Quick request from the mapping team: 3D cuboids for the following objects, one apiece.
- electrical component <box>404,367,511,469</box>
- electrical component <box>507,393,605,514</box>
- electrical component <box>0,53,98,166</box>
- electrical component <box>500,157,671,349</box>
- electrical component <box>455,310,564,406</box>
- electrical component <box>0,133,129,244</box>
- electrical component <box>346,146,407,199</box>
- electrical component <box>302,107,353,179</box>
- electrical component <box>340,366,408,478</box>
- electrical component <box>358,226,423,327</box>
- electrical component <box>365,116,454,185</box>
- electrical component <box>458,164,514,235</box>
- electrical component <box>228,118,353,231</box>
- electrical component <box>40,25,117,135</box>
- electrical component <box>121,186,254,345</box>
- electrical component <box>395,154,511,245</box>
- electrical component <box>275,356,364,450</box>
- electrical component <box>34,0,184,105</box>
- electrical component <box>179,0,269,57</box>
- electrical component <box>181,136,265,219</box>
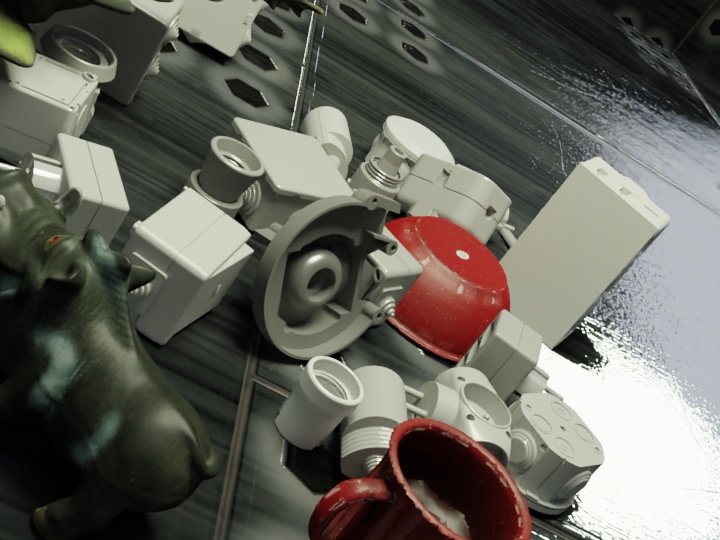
[{"bbox_3d":[0.060,0.100,0.739,0.079,0.044,0.077,26,28,-21],"label":"electrical component"},{"bbox_3d":[0.130,0.129,0.768,0.080,0.051,0.080,28,27,-16],"label":"electrical component"},{"bbox_3d":[-0.234,-0.111,0.716,0.096,0.061,0.061,23,28,-10],"label":"electrical component"},{"bbox_3d":[0.196,-0.017,0.975,0.089,0.150,0.062,43,28,13],"label":"electrical component"},{"bbox_3d":[0.117,0.083,0.813,0.077,0.065,0.047,36,25,-1],"label":"electrical component"},{"bbox_3d":[-0.194,-0.050,0.673,0.077,0.047,0.065,16,33,-36],"label":"electrical component"},{"bbox_3d":[0.018,-0.083,0.968,0.048,0.062,0.048,28,27,-16],"label":"electrical component"},{"bbox_3d":[-0.029,-0.111,0.978,0.043,0.043,0.081,25,28,-23],"label":"electrical component"},{"bbox_3d":[0.009,0.102,0.675,0.043,0.043,0.081,28,28,-18],"label":"electrical component"},{"bbox_3d":[0.000,0.000,0.810,0.096,0.061,0.061,48,28,22],"label":"electrical component"},{"bbox_3d":[0.049,-0.111,1.065,0.080,0.051,0.080,28,27,-16],"label":"electrical component"},{"bbox_3d":[0.122,-0.058,1.070,0.077,0.047,0.065,20,31,-31],"label":"electrical component"},{"bbox_3d":[-0.062,-0.070,0.863,0.100,0.048,0.099,8,38,-44],"label":"electrical component"},{"bbox_3d":[-0.214,-0.141,0.787,0.058,0.057,0.078,25,28,-23],"label":"electrical component"},{"bbox_3d":[-0.115,0.001,0.669,0.061,0.061,0.096,36,26,-1],"label":"electrical component"},{"bbox_3d":[0.081,-0.060,0.982,0.095,0.059,0.054,27,-8,45],"label":"electrical component"},{"bbox_3d":[-0.026,0.082,0.661,0.040,0.046,0.040,28,27,-16],"label":"electrical component"},{"bbox_3d":[-0.197,-0.194,0.849,0.100,0.099,0.048,32,40,-10],"label":"electrical component"},{"bbox_3d":[-0.139,-0.263,1.033,0.100,0.099,0.048,28,15,-17],"label":"electrical component"},{"bbox_3d":[-0.103,-0.064,0.797,0.045,0.055,0.045,28,27,-16],"label":"electrical component"}]
